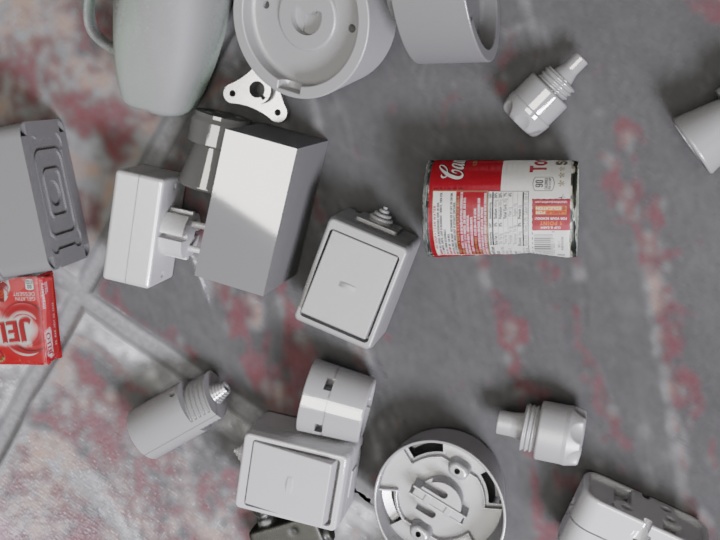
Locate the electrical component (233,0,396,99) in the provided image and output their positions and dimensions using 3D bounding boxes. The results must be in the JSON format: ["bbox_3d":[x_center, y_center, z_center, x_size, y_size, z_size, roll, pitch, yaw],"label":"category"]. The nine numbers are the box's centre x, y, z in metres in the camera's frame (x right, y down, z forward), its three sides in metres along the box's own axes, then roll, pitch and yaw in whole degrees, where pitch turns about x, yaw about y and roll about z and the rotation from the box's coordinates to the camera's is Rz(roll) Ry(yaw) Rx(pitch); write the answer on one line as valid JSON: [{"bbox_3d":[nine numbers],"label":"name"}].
[{"bbox_3d":[-0.026,-0.176,0.739,0.108,0.060,0.108,10,111,28],"label":"electrical component"}]

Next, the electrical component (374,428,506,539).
[{"bbox_3d":[0.060,0.167,0.788,0.099,0.064,0.099,2,101,12],"label":"electrical component"}]

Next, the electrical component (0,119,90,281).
[{"bbox_3d":[-0.255,-0.054,0.812,0.057,0.078,0.113,-8,99,11],"label":"electrical component"}]

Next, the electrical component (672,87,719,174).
[{"bbox_3d":[0.241,-0.097,0.705,0.055,0.045,0.045,-35,91,16],"label":"electrical component"}]

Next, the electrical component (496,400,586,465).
[{"bbox_3d":[0.130,0.115,0.773,0.062,0.043,0.043,10,103,13],"label":"electrical component"}]

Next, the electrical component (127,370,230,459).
[{"bbox_3d":[-0.135,0.109,0.833,0.081,0.043,0.043,-30,93,16],"label":"electrical component"}]

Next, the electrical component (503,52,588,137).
[{"bbox_3d":[0.129,-0.122,0.732,0.035,0.035,0.061,45,104,2],"label":"electrical component"}]

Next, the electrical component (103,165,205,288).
[{"bbox_3d":[-0.144,-0.029,0.806,0.076,0.047,0.083,13,103,10],"label":"electrical component"}]

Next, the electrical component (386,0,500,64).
[{"bbox_3d":[0.050,-0.186,0.703,0.060,0.108,0.108,-4,100,20],"label":"electrical component"}]

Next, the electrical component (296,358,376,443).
[{"bbox_3d":[-0.017,0.098,0.798,0.047,0.055,0.055,14,104,6],"label":"electrical component"}]

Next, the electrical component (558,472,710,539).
[{"bbox_3d":[0.192,0.195,0.768,0.095,0.054,0.059,24,105,8],"label":"electrical component"}]

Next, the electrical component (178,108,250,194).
[{"bbox_3d":[-0.106,-0.087,0.788,0.045,0.045,0.055,16,104,10],"label":"electrical component"}]

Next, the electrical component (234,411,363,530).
[{"bbox_3d":[-0.053,0.150,0.812,0.096,0.061,0.061,12,103,11],"label":"electrical component"}]

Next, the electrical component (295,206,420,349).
[{"bbox_3d":[0.000,0.000,0.771,0.062,0.061,0.096,23,105,8],"label":"electrical component"}]
